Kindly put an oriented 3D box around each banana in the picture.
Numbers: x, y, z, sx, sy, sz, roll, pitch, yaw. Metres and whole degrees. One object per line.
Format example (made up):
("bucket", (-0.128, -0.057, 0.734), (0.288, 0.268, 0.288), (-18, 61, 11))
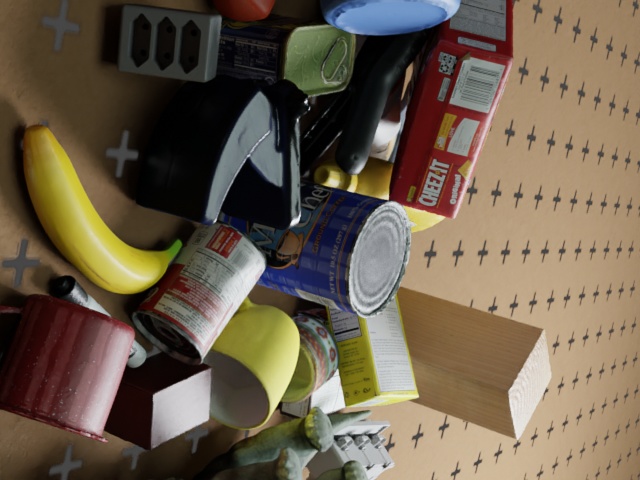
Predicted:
("banana", (-0.164, -0.007, 0.778), (0.197, 0.037, 0.069), (50, 40, -57))

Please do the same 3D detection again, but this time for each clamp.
("clamp", (0.040, -0.138, 0.927), (0.036, 0.165, 0.210), (34, 75, -18))

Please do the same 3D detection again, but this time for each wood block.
("wood block", (0.133, 0.126, 1.153), (0.090, 0.206, 0.090), (-54, 144, -31))

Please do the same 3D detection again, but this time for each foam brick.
("foam brick", (-0.132, 0.130, 0.871), (0.078, 0.053, 0.051), (-18, 118, -54))

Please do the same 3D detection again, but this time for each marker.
("marker", (-0.167, 0.063, 0.814), (0.020, 0.020, 0.121), (-61, 147, -22))

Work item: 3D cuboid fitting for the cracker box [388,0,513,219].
("cracker box", (0.121, -0.147, 0.982), (0.213, 0.072, 0.164), (-76, -179, -55))

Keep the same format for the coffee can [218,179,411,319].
("coffee can", (-0.006, 0.001, 0.933), (0.102, 0.140, 0.103), (-30, 128, -49))

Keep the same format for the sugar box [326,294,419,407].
("sugar box", (0.045, 0.077, 1.073), (0.093, 0.048, 0.176), (13, 61, -59))

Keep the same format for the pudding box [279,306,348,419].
("pudding box", (0.004, 0.125, 1.107), (0.089, 0.039, 0.113), (-4, 105, -58))

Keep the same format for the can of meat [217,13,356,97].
("can of meat", (-0.033, -0.153, 0.873), (0.101, 0.084, 0.057), (-22, 121, -53))

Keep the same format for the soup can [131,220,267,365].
("soup can", (-0.097, 0.041, 0.870), (0.102, 0.069, 0.068), (-56, 145, -26))

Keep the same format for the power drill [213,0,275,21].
("power drill", (-0.090, -0.235, 0.768), (0.187, 0.057, 0.184), (38, 71, -58))

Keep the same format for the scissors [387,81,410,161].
("scissors", (0.087, -0.150, 1.120), (0.096, 0.016, 0.202), (-13, 120, -52))

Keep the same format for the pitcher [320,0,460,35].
("pitcher", (0.053, -0.289, 0.840), (0.149, 0.145, 0.243), (-1, 84, -23))

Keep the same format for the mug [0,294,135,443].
("mug", (-0.189, 0.084, 0.736), (0.117, 0.093, 0.081), (23, 75, -23))

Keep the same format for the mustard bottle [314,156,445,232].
("mustard bottle", (0.049, -0.047, 1.046), (0.191, 0.096, 0.058), (13, 71, -59))

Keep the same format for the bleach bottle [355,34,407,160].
("bleach bottle", (0.051, -0.190, 1.019), (0.102, 0.068, 0.251), (-43, 140, -43))
